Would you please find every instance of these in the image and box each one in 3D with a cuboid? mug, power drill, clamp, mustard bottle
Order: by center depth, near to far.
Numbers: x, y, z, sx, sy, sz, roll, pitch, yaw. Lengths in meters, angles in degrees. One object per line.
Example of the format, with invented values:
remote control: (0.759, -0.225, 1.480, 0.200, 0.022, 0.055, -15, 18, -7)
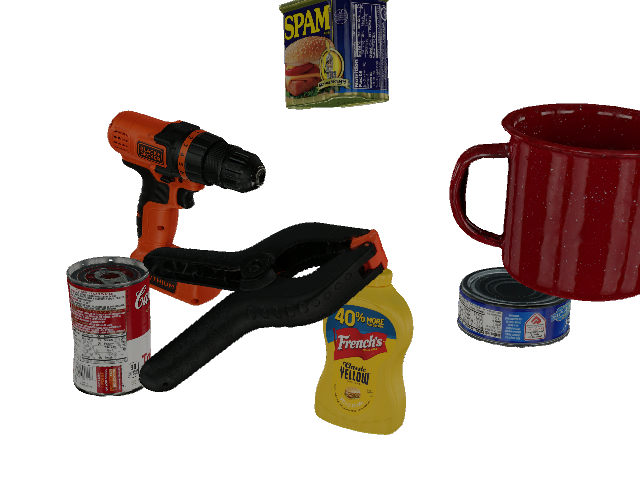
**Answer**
mug: (0.125, -0.021, 0.552, 0.117, 0.081, 0.093, 3, 22, 4)
clamp: (-0.043, 0.037, 0.682, 0.172, 0.120, 0.039, -13, -42, 16)
power drill: (-0.137, -0.030, 1.097, 0.185, 0.188, 0.057, 21, 33, 28)
mustard bottle: (0.049, 0.104, 1.128, 0.096, 0.192, 0.058, 11, 14, 24)

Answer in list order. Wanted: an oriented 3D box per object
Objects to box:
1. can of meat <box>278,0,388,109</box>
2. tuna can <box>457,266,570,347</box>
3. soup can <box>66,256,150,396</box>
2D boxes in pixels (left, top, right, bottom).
can of meat: (0.011, -0.149, 0.849, 0.057, 0.084, 0.102, -4, 4, -32)
tuna can: (0.148, 0.049, 0.818, 0.086, 0.034, 0.086, 0, 19, 0)
soup can: (-0.178, 0.072, 0.901, 0.068, 0.102, 0.068, 2, 19, -1)
